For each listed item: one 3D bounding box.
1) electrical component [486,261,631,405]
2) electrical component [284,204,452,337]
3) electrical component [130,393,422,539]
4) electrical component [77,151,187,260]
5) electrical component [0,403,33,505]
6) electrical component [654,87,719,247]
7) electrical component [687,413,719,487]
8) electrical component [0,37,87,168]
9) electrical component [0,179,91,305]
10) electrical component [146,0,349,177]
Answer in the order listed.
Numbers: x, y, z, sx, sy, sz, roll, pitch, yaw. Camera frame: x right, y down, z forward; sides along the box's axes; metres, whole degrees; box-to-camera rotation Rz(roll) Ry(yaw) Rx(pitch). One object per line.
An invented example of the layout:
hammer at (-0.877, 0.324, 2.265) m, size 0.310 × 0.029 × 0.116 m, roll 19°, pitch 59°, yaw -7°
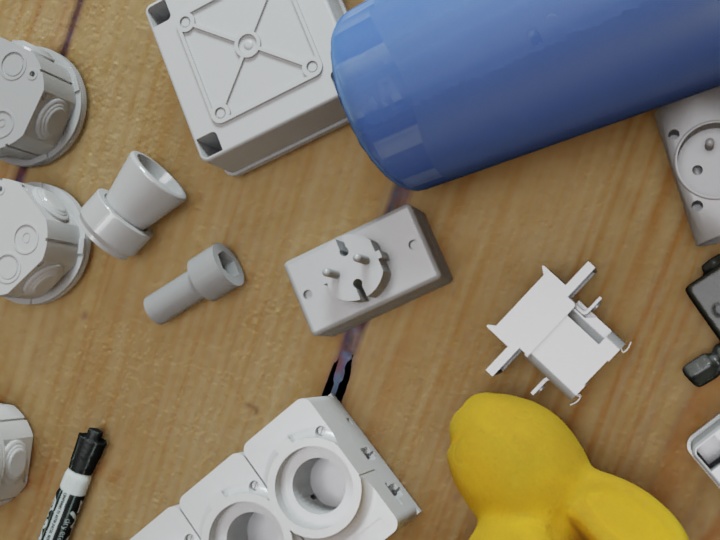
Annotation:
electrical component at (0.111, 0.036, 0.595) m, size 0.064 × 0.042 × 0.081 m, roll 43°, pitch 98°, yaw 11°
electrical component at (0.000, 0.000, 0.612) m, size 0.083 × 0.076 × 0.047 m, roll -25°, pitch 79°, yaw 13°
electrical component at (-0.054, 0.153, 0.622) m, size 0.150 × 0.062 × 0.089 m, roll -40°, pitch 76°, yaw 9°
electrical component at (-0.143, -0.040, 0.672) m, size 0.055 × 0.045 × 0.045 m, roll -46°, pitch 75°, yaw 8°
electrical component at (-0.254, 0.118, 0.688) m, size 0.080 × 0.051 × 0.080 m, roll -1°, pitch 85°, yaw 16°
electrical component at (0.207, -0.061, 0.573) m, size 0.079 × 0.044 × 0.077 m, roll -18°, pitch 81°, yaw 14°
electrical component at (0.243, 0.098, 0.544) m, size 0.109 × 0.056 × 0.108 m, roll -41°, pitch 76°, yaw 9°
electrical component at (-0.224, -0.110, 0.698) m, size 0.080 × 0.051 × 0.080 m, roll -1°, pitch 85°, yaw 16°
electrical component at (-0.219, -0.019, 0.689) m, size 0.080 × 0.051 × 0.080 m, roll -1°, pitch 85°, yaw 16°
electrical component at (-0.058, -0.129, 0.649) m, size 0.109 × 0.056 × 0.108 m, roll -24°, pitch 79°, yaw 13°
